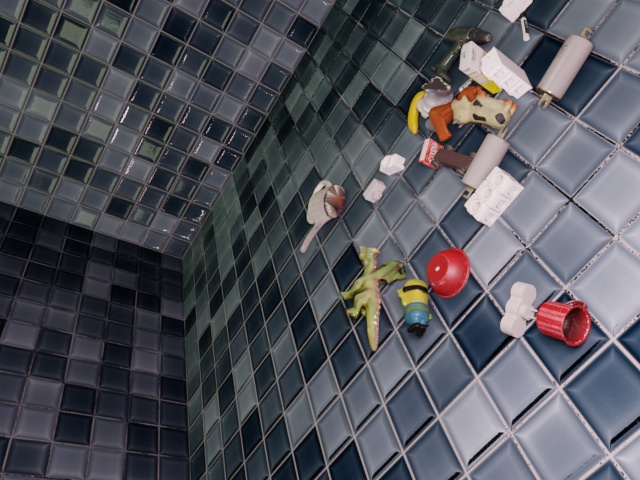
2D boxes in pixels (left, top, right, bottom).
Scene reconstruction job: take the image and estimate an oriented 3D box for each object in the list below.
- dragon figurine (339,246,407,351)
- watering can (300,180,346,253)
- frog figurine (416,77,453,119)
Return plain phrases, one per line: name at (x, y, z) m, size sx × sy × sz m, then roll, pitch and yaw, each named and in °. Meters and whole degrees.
dragon figurine at (0.200, 0.166, 1.778) m, size 0.121 × 0.240 × 0.419 m, roll 31°, pitch 20°, yaw -33°
watering can at (0.007, -0.115, 2.280) m, size 0.103 × 0.353 × 0.222 m, roll 23°, pitch -22°, yaw -29°
frog figurine at (0.418, -0.502, 1.895) m, size 0.123 × 0.140 × 0.155 m, roll 18°, pitch -40°, yaw 11°
